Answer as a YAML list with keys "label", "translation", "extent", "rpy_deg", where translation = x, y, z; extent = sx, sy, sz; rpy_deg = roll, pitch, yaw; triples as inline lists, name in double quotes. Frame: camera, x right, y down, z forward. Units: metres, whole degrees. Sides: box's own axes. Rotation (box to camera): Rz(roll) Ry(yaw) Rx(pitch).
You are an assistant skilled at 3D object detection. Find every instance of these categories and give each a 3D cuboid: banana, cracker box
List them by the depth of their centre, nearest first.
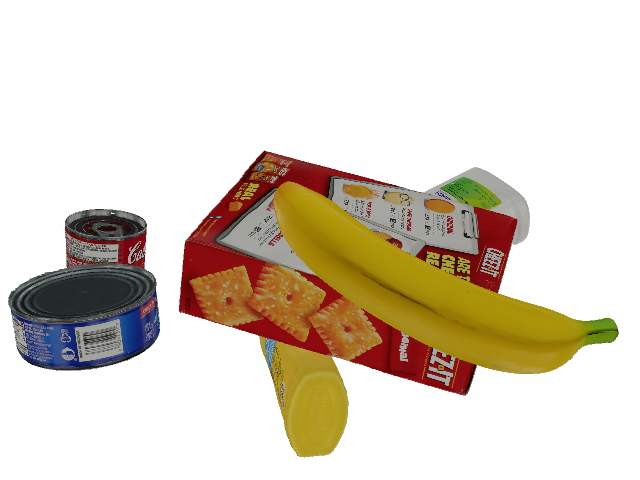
- label: "banana"
  translation: [0.046, 0.022, 0.537]
  extent: [0.198, 0.037, 0.069]
  rpy_deg: [26, 19, 20]
- label: "cracker box"
  translation: [0.025, 0.018, 0.791]
  extent: [0.214, 0.072, 0.164]
  rpy_deg: [16, 31, 10]

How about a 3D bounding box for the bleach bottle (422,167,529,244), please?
- label: "bleach bottle"
  translation: [0.097, 0.007, 1.144]
  extent: [0.250, 0.068, 0.103]
  rpy_deg: [-26, 43, -22]

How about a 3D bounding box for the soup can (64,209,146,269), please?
- label: "soup can"
  translation: [-0.185, 0.032, 0.914]
  extent: [0.068, 0.102, 0.068]
  rpy_deg: [5, 20, -2]

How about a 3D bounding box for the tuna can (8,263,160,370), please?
- label: "tuna can"
  translation: [-0.138, 0.044, 0.630]
  extent: [0.086, 0.034, 0.086]
  rpy_deg: [-3, 20, 1]

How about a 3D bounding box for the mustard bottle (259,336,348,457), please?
- label: "mustard bottle"
  translation: [-0.023, 0.116, 1.035]
  extent: [0.058, 0.096, 0.192]
  rpy_deg: [-4, 27, -12]
